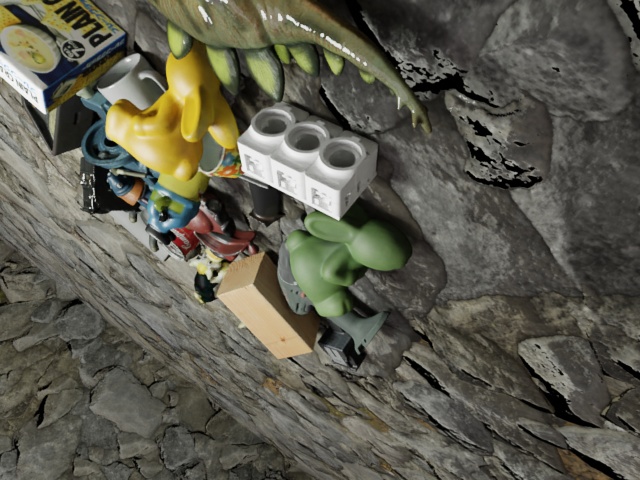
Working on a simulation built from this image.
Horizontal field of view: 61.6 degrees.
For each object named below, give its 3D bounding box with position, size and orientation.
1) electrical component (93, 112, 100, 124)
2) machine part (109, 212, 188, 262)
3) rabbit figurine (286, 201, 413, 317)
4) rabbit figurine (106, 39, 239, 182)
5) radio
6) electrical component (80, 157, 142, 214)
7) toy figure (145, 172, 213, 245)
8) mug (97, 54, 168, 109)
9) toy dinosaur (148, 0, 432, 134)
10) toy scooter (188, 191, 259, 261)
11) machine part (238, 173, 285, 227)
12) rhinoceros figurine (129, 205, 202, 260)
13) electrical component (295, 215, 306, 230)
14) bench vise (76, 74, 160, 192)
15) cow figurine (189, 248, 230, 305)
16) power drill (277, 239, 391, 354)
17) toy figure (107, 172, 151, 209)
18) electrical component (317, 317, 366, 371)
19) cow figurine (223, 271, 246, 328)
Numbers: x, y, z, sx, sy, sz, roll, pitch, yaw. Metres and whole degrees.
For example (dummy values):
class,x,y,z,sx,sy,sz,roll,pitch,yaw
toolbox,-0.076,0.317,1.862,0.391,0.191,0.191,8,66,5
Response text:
class,x,y,z,sx,sy,sz,roll,pitch,yaw
electrical component,-0.419,-0.217,1.026,0.102,0.045,0.078,-4,128,52
machine part,-0.394,-0.033,1.230,0.243,0.079,0.079,42,152,-7
rabbit figurine,0.046,0.007,0.761,0.170,0.121,0.159,-20,110,38
rabbit figurine,-0.184,-0.174,0.705,0.163,0.122,0.173,43,115,30
radio,-0.451,-0.258,0.921,0.131,0.073,0.229,56,143,4
electrical component,-0.410,-0.119,1.061,0.058,0.115,0.134,14,104,36
toy figure,-0.224,-0.085,0.857,0.089,0.180,0.082,27,-173,-32
mug,-0.260,-0.218,0.815,0.110,0.081,0.107,-3,143,31
toy dinosaur,-0.086,-0.245,0.540,0.472,0.105,0.198,35,160,27
toy scooter,-0.182,-0.021,0.997,0.135,0.075,0.183,14,146,39
machine part,-0.094,-0.080,0.848,0.084,0.039,0.138,18,144,21
rhinoceros figurine,-0.327,-0.032,1.147,0.190,0.073,0.112,47,132,10
electrical component,-0.002,-0.003,0.863,0.063,0.021,0.094,1,133,49
bench vise,-0.325,-0.166,0.910,0.224,0.129,0.240,28,157,25
cow figurine,-0.248,0.076,1.191,0.068,0.098,0.167,36,152,20
power drill,0.013,0.102,0.926,0.207,0.086,0.232,29,156,9
toy figure,-0.343,-0.089,1.048,0.154,0.057,0.064,21,-174,-33
electrical component,0.038,0.208,1.093,0.075,0.048,0.119,11,142,42
cow figurine,-0.148,0.139,1.174,0.127,0.085,0.194,10,136,49
